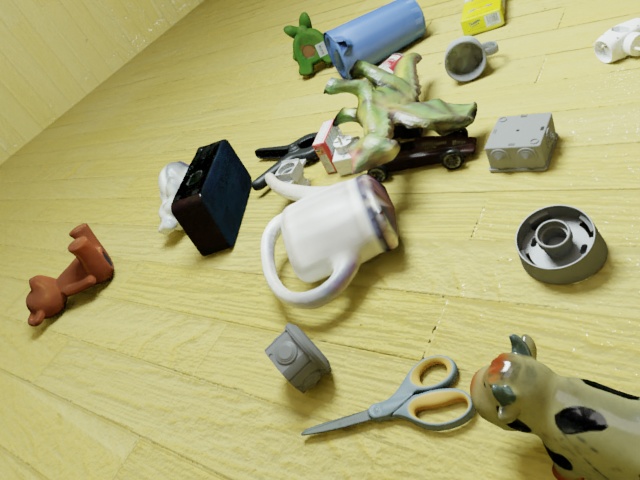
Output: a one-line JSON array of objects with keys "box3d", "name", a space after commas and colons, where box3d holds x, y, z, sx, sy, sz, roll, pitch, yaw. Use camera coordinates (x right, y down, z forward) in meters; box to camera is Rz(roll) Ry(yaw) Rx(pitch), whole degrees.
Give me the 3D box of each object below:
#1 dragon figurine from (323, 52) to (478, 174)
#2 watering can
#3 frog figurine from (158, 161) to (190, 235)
[{"box3d": [0.162, -0.242, 0.921, 0.245, 0.119, 0.417, 29, 52, 27], "name": "dragon figurine"}, {"box3d": [0.003, -0.042, 0.831, 0.223, 0.102, 0.356, -23, 42, 9], "name": "watering can"}, {"box3d": [-0.314, -0.086, 1.118, 0.162, 0.122, 0.136, -57, 9, -20], "name": "frog figurine"}]
